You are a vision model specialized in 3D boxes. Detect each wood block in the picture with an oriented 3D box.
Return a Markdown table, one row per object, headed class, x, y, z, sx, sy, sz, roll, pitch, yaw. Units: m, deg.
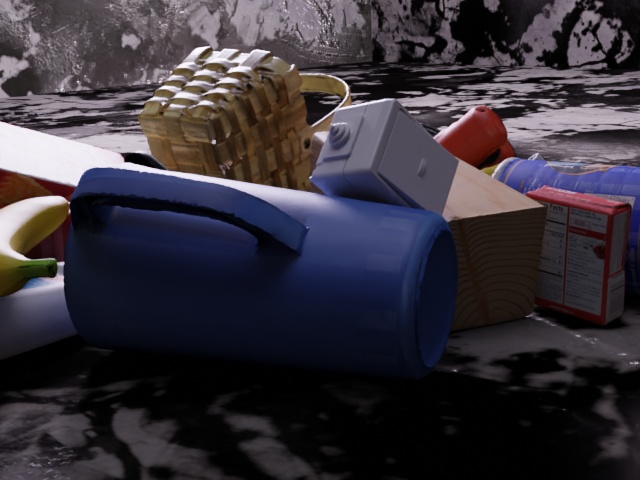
| class | x | y | z | sx | sy | sz | roll | pitch | yaw |
| --- | --- | --- | --- | --- | --- | --- | --- | --- | --- |
| wood block | 0.075 | -0.016 | 0.843 | 0.090 | 0.091 | 0.206 | -8 | 26 | -26 |

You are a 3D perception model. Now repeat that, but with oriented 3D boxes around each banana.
| class | x | y | z | sx | sy | sz | roll | pitch | yaw |
| --- | --- | --- | --- | --- | --- | --- | --- | --- | --- |
| banana | -0.211 | 0.006 | 0.738 | 0.069 | 0.037 | 0.198 | -3 | 16 | -10 |

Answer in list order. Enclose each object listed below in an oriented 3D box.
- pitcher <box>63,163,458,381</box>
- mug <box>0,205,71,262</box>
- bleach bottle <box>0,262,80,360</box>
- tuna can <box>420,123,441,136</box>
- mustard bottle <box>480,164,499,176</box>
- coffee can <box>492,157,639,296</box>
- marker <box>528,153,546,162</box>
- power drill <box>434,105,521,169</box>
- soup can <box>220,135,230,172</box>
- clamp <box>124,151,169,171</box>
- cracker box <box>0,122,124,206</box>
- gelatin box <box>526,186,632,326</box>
| class | x | y | z | sx | sy | sz | roll | pitch | yaw |
| --- | --- | --- | --- | --- | --- | --- | --- | --- | --- |
| pitcher | -0.040 | 0.019 | 0.702 | 0.243 | 0.145 | 0.149 | 6 | 16 | 22 |
| mug | -0.237 | 0.017 | 0.861 | 0.093 | 0.081 | 0.117 | 6 | 15 | 32 |
| bleach bottle | -0.239 | 0.053 | 0.758 | 0.103 | 0.068 | 0.250 | 10 | 16 | 40 |
| tuna can | 0.114 | -0.099 | 1.286 | 0.086 | 0.086 | 0.034 | -6 | 13 | -16 |
| mustard bottle | 0.179 | -0.039 | 1.032 | 0.096 | 0.058 | 0.191 | -29 | -7 | 20 |
| coffee can | 0.213 | -0.011 | 0.851 | 0.141 | 0.103 | 0.102 | 7 | 16 | 34 |
| marker | 0.223 | -0.026 | 0.927 | 0.020 | 0.121 | 0.020 | -43 | 6 | 6 |
| power drill | 0.121 | -0.059 | 1.071 | 0.185 | 0.057 | 0.187 | -38 | -8 | 18 |
| soup can | -0.085 | -0.089 | 1.242 | 0.068 | 0.102 | 0.068 | -3 | 10 | 0 |
| clamp | -0.093 | -0.011 | 0.886 | 0.171 | 0.120 | 0.039 | 14 | -35 | -41 |
| cracker box | -0.270 | -0.050 | 0.991 | 0.213 | 0.072 | 0.164 | 14 | 16 | -32 |
| gelatin box | 0.187 | 0.010 | 0.784 | 0.030 | 0.089 | 0.073 | -17 | 24 | -41 |
